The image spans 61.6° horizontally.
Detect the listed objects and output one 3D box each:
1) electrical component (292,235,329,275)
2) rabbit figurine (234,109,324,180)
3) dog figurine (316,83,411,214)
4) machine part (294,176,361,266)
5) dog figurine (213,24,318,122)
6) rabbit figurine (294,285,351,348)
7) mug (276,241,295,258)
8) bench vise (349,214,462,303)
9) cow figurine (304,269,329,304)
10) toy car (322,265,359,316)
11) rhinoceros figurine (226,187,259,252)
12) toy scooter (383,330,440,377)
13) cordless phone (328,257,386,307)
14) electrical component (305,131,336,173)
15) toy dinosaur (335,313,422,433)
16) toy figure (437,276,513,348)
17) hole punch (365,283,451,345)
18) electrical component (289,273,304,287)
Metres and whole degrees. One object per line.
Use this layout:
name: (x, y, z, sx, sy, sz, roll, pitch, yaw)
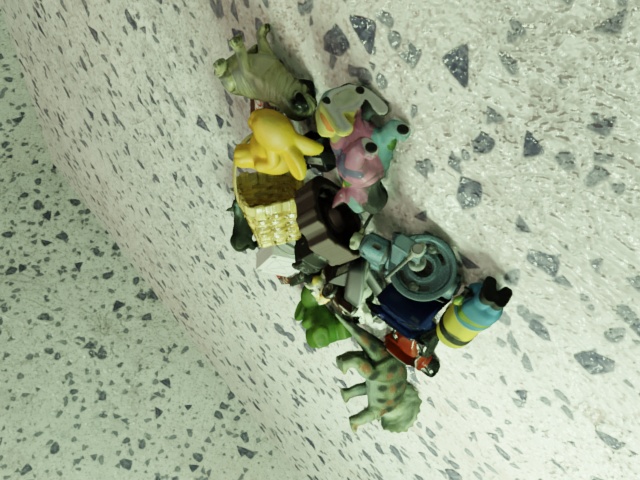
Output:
electrical component: (-0.002, -0.004, 1.172, 0.058, 0.134, 0.115, 29, 140, -31)
rabbit figurine: (-0.084, -0.177, 0.998, 0.162, 0.122, 0.173, 34, 167, 4)
dog figurine: (0.058, -0.146, 0.959, 0.191, 0.108, 0.219, 47, 153, 13)
machine part: (0.018, -0.038, 1.061, 0.056, 0.179, 0.179, -26, 99, 29)
dog figurine: (-0.105, -0.288, 1.041, 0.190, 0.121, 0.172, 54, 155, -4)
rabbit figurine: (-0.001, 0.189, 1.433, 0.159, 0.121, 0.170, -19, 86, 68)
mug: (-0.046, 0.001, 1.282, 0.107, 0.109, 0.080, 32, 141, 13)
bench vise: (0.149, 0.026, 0.947, 0.224, 0.129, 0.240, 38, 176, 14)
cow figurine: (0.000, 0.100, 1.290, 0.098, 0.068, 0.167, 54, 176, -3)
toy car: (0.033, 0.089, 1.188, 0.089, 0.053, 0.202, 43, -158, -33)
rhinoceros figurine: (-0.206, -0.062, 1.427, 0.073, 0.112, 0.190, 2, 86, 26)
toy scooter: (0.193, 0.221, 1.167, 0.135, 0.075, 0.183, 29, 153, 34)
cordless phone: (0.109, 0.110, 1.127, 0.089, 0.147, 0.184, -34, 102, 18)
electrical component: (0.010, -0.175, 1.058, 0.119, 0.048, 0.074, 10, 128, 52)
toy dinosaur: (0.142, 0.323, 1.272, 0.131, 0.192, 0.404, -116, 16, -54)
toy figure: (0.265, 0.130, 0.949, 0.082, 0.089, 0.180, 53, 155, 15)
hole punch: (0.178, 0.126, 1.046, 0.142, 0.116, 0.092, 38, 120, 29)
electrical component: (-0.044, 0.098, 1.415, 0.094, 0.063, 0.021, -43, 69, 51)
